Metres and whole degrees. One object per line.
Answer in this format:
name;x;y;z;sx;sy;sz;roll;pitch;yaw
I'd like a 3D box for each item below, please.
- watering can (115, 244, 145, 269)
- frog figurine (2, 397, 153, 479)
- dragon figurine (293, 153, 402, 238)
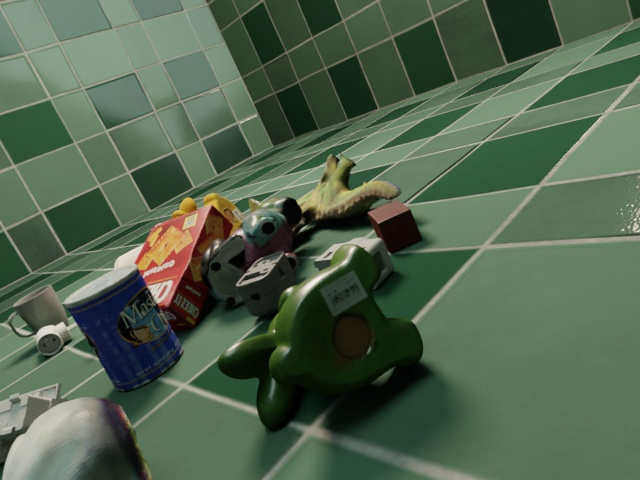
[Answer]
watering can;-0.357;0.071;1.066;0.225;0.103;0.350;-25;15;-7
frog figurine;-0.224;0.205;0.411;0.161;0.120;0.139;-20;30;-31
dragon figurine;0.003;-0.050;1.003;0.243;0.121;0.413;-42;14;0
